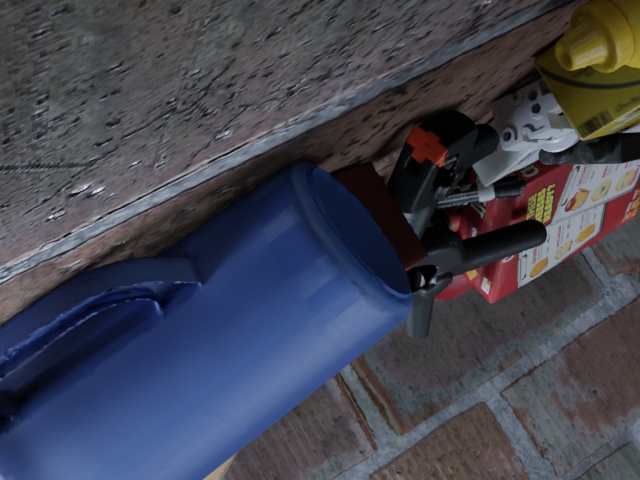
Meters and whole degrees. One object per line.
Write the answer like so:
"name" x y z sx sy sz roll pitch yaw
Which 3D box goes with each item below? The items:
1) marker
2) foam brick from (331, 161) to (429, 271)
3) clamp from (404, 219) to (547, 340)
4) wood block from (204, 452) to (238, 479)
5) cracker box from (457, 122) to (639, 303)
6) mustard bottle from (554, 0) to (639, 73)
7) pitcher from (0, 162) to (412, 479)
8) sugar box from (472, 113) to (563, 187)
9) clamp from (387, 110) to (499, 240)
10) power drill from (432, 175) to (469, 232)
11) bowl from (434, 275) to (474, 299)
"marker" 0.117 -0.038 0.919 0.121 0.020 0.020 -10 173 3
"foam brick" 0.022 -0.004 0.711 0.051 0.078 0.053 -26 173 -39
"clamp" 0.102 0.022 0.909 0.165 0.036 0.209 -40 154 16
"wood block" -0.128 0.201 1.066 0.206 0.091 0.090 -60 178 -10
"cracker box" 0.236 -0.055 1.046 0.213 0.072 0.164 -27 144 -25
"mustard bottle" 0.215 -0.147 0.611 0.191 0.058 0.096 -30 178 -13
"pitcher" -0.076 0.061 0.612 0.243 0.145 0.149 -37 -177 15
"sugar box" 0.213 -0.111 0.903 0.176 0.048 0.093 -23 170 -27
"clamp" 0.076 -0.041 0.757 0.120 0.039 0.171 -59 163 7
"power drill" 0.106 0.003 1.167 0.188 0.057 0.184 -34 175 12
"bowl" 0.158 0.019 1.261 0.162 0.055 0.162 -37 -164 12
